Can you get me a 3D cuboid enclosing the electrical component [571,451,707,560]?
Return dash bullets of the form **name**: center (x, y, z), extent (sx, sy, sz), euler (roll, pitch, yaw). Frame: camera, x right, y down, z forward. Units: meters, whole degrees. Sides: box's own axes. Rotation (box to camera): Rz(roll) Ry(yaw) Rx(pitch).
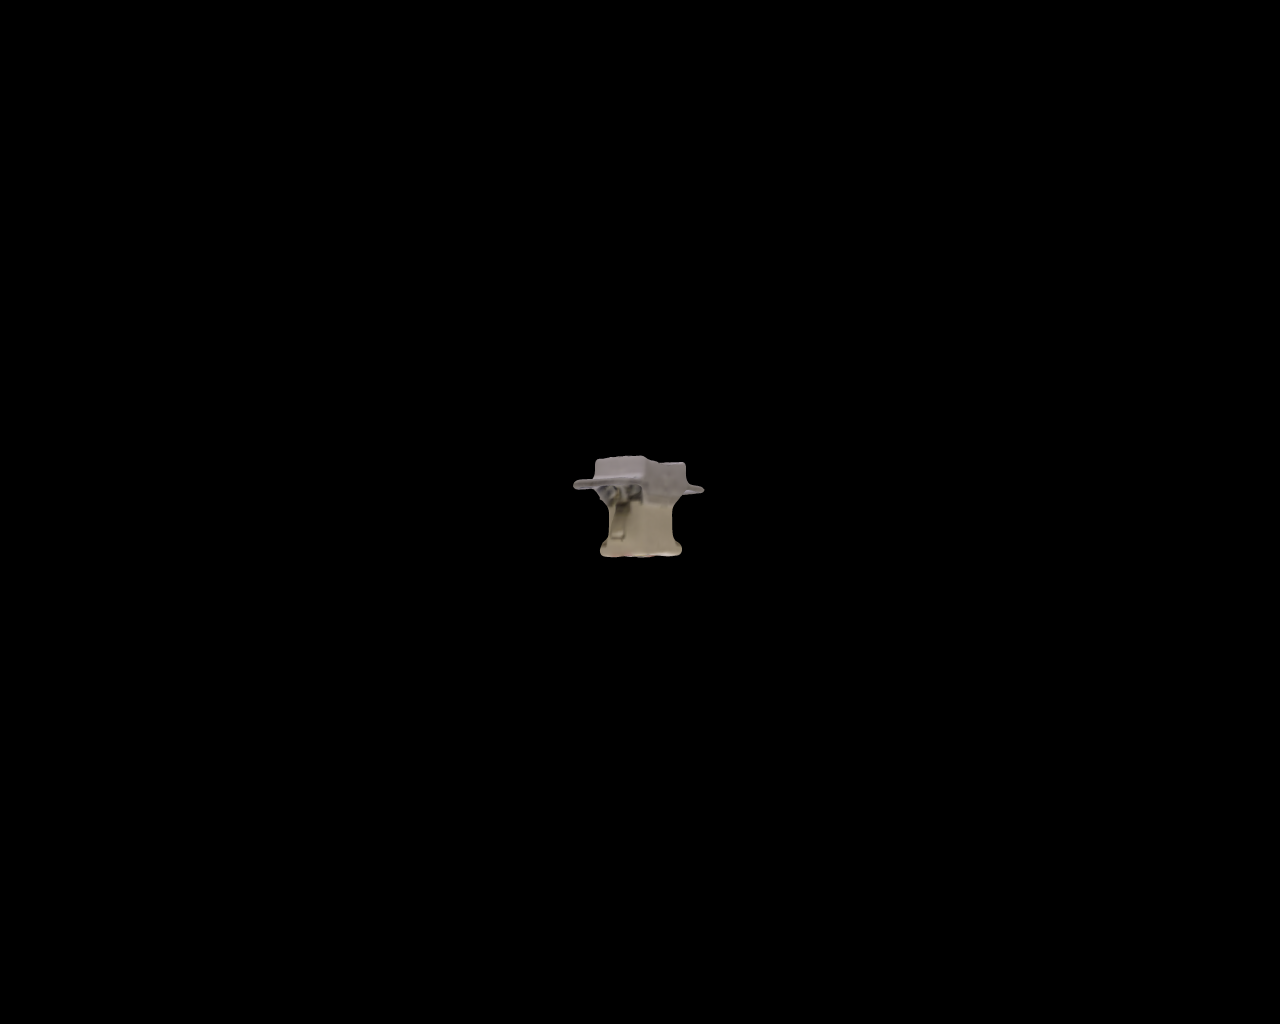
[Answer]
- **electrical component**: center (0.001, -0.003, 0.650), extent (0.042, 0.063, 0.081), euler (-4, -6, 39)
